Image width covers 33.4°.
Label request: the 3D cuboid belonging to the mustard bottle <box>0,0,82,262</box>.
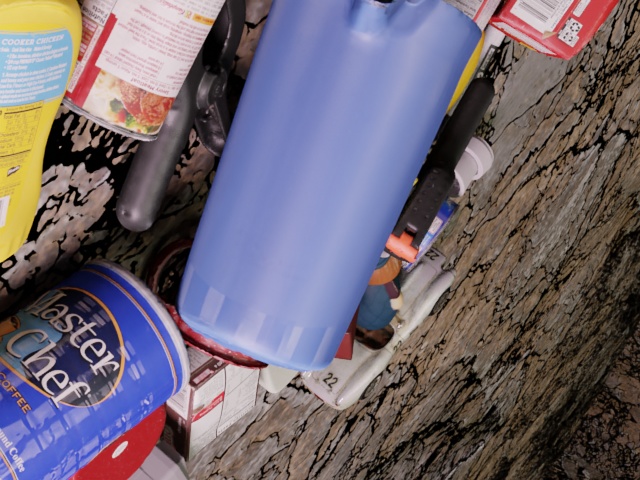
[{"bbox_3d":[-0.158,-0.075,0.489,0.096,0.058,0.192,-15,136,-52],"label":"mustard bottle"}]

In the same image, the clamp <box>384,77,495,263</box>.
[{"bbox_3d":[0.087,-0.037,0.937,0.165,0.036,0.209,-57,-177,40],"label":"clamp"}]

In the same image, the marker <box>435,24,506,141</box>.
[{"bbox_3d":[0.139,-0.147,1.012,0.020,0.020,0.121,-8,130,-60],"label":"marker"}]

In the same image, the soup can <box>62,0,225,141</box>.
[{"bbox_3d":[-0.093,-0.112,0.552,0.102,0.069,0.068,-61,156,13],"label":"soup can"}]

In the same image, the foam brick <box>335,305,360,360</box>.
[{"bbox_3d":[0.008,0.060,0.963,0.051,0.053,0.078,84,14,-59],"label":"foam brick"}]

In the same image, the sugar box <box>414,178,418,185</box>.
[{"bbox_3d":[-0.005,0.001,0.864,0.176,0.048,0.093,-54,154,18],"label":"sugar box"}]

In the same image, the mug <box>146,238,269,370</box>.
[{"bbox_3d":[-0.072,0.034,0.785,0.117,0.093,0.081,22,100,-29],"label":"mug"}]

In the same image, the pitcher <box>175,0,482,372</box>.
[{"bbox_3d":[-0.001,-0.046,0.685,0.149,0.145,0.243,19,93,-45],"label":"pitcher"}]

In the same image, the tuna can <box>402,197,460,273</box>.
[{"bbox_3d":[0.101,-0.011,1.070,0.086,0.034,0.086,-52,179,-2],"label":"tuna can"}]

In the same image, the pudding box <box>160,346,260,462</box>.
[{"bbox_3d":[-0.093,0.127,0.918,0.089,0.039,0.114,-37,154,-36],"label":"pudding box"}]

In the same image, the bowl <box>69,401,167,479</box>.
[{"bbox_3d":[-0.163,0.138,0.776,0.162,0.055,0.162,-43,154,-27],"label":"bowl"}]

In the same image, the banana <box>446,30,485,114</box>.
[{"bbox_3d":[0.081,-0.114,0.922,0.197,0.037,0.070,-40,154,-31],"label":"banana"}]

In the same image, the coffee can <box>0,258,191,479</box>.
[{"bbox_3d":[-0.164,0.090,0.647,0.140,0.103,0.103,-37,152,-34],"label":"coffee can"}]

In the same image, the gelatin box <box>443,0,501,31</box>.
[{"bbox_3d":[0.093,-0.182,0.806,0.089,0.073,0.030,-61,157,14],"label":"gelatin box"}]

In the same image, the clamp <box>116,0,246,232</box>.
[{"bbox_3d":[-0.081,-0.087,0.634,0.171,0.039,0.120,97,16,-44],"label":"clamp"}]

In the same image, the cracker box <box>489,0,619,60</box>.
[{"bbox_3d":[0.211,-0.231,0.863,0.164,0.072,0.213,-57,-179,13],"label":"cracker box"}]
